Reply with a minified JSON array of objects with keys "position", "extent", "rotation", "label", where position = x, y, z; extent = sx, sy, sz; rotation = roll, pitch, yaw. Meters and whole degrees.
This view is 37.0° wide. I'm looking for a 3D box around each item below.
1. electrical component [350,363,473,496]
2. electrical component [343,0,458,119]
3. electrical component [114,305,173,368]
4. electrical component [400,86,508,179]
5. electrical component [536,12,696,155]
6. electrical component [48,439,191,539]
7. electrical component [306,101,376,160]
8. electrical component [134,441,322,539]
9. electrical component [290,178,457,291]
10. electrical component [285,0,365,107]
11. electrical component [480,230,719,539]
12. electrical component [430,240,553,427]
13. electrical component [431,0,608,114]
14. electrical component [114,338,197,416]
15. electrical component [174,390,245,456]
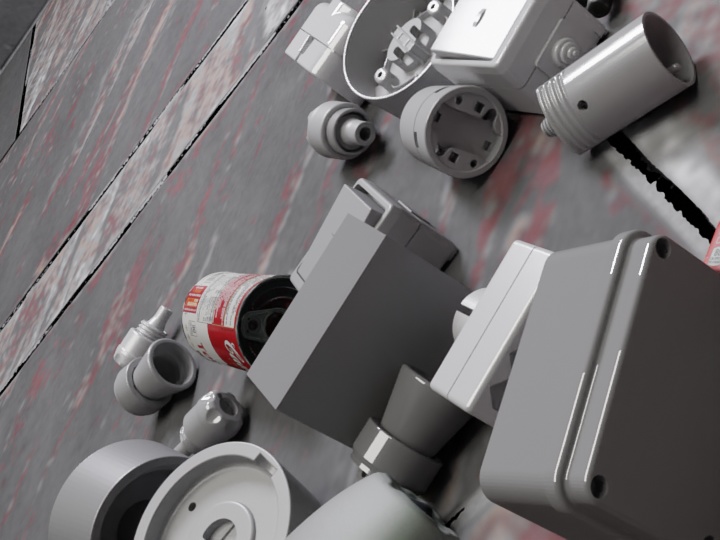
[{"position":[0.027,0.082,0.548],"extent":[0.055,0.045,0.045],"rotation":[-58,28,1],"label":"electrical component"},{"position":[0.039,-0.152,0.741],"extent":[0.099,0.064,0.099],"rotation":[-39,33,32],"label":"electrical component"},{"position":[-0.182,0.059,0.920],"extent":[0.061,0.035,0.035],"rotation":[-57,28,-3],"label":"electrical component"},{"position":[0.056,-0.087,0.662],"extent":[0.055,0.055,0.047],"rotation":[-58,24,0],"label":"electrical component"},{"position":[0.128,-0.093,0.561],"extent":[0.081,0.043,0.043],"rotation":[-33,37,39],"label":"electrical component"},{"position":[-0.127,0.161,0.656],"extent":[0.060,0.108,0.108],"rotation":[-1,61,51],"label":"electrical component"},{"position":[-0.010,-0.102,0.795],"extent":[0.043,0.043,0.062],"rotation":[-61,29,-5],"label":"electrical component"},{"position":[-0.066,0.157,0.597],"extent":[0.108,0.060,0.108],"rotation":[-20,48,24],"label":"electrical component"},{"position":[0.000,0.000,0.656],"extent":[0.096,0.061,0.061],"rotation":[-55,28,7],"label":"electrical component"},{"position":[-0.014,-0.177,0.864],"extent":[0.059,0.054,0.095],"rotation":[-54,28,8],"label":"electrical component"},{"position":[0.105,0.050,0.419],"extent":[0.057,0.078,0.113],"rotation":[-14,51,57],"label":"electrical component"},{"position":[0.070,0.031,0.526],"extent":[0.083,0.047,0.076],"rotation":[-59,28,-2],"label":"electrical component"},{"position":[0.094,-0.135,0.639],"extent":[0.061,0.061,0.096],"rotation":[-60,28,-3],"label":"electrical component"},{"position":[-0.163,0.086,0.850],"extent":[0.055,0.045,0.045],"rotation":[-37,34,36],"label":"electrical component"},{"position":[-0.109,0.112,0.749],"extent":[0.061,0.035,0.035],"rotation":[-45,31,28],"label":"electrical component"}]
